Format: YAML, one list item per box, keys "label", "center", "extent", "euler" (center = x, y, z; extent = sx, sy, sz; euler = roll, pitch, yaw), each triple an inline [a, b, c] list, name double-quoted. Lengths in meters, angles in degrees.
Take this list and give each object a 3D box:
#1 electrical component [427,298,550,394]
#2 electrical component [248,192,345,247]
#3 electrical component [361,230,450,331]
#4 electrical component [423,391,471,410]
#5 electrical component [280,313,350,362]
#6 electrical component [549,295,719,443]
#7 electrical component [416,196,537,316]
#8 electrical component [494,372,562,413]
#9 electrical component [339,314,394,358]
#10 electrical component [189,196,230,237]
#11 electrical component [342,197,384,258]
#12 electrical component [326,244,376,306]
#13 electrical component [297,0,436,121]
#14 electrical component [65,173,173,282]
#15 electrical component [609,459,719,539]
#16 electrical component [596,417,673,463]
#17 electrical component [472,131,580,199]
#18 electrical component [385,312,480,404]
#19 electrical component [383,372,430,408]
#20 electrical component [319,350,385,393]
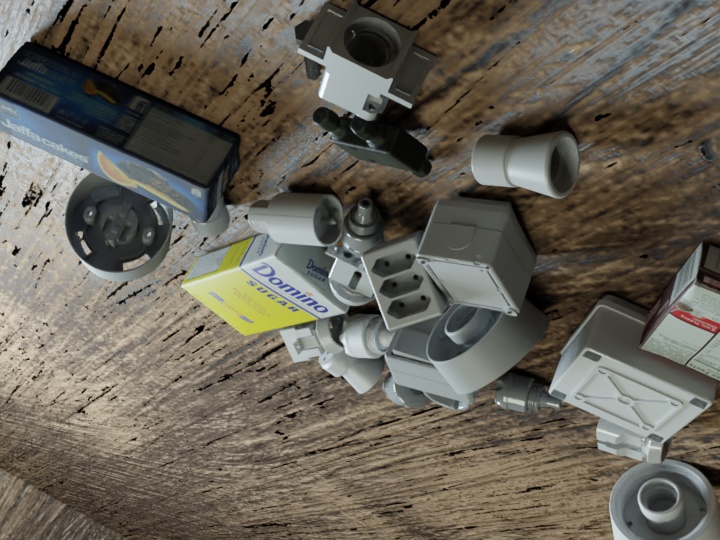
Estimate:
- label: "electrical component"
  center: [0.106, 0.058, 0.893]
  extent: [0.064, 0.099, 0.099]
  euler: [44, 148, -19]
- label: "electrical component"
  center: [-0.058, -0.044, 0.909]
  extent: [0.081, 0.043, 0.043]
  euler: [5, 147, 35]
- label: "electrical component"
  center: [0.041, 0.004, 0.873]
  extent: [0.047, 0.077, 0.065]
  euler: [-19, 96, 17]
- label: "electrical component"
  center: [0.091, 0.102, 1.036]
  extent: [0.055, 0.047, 0.055]
  euler: [20, 153, 11]
- label: "electrical component"
  center: [-0.041, 0.062, 1.069]
  extent: [0.055, 0.066, 0.048]
  euler: [-13, 109, 35]
- label: "electrical component"
  center: [0.224, 0.083, 0.876]
  extent: [0.109, 0.056, 0.108]
  euler: [24, 153, 4]
- label: "electrical component"
  center: [0.094, -0.010, 0.827]
  extent: [0.062, 0.061, 0.096]
  euler: [9, 156, 30]
- label: "electrical component"
  center: [0.160, 0.119, 1.019]
  extent: [0.061, 0.035, 0.035]
  euler: [12, 150, 21]
- label: "electrical component"
  center: [0.015, 0.064, 1.037]
  extent: [0.062, 0.043, 0.043]
  euler: [-1, 142, 40]
- label: "electrical component"
  center: [-0.138, -0.058, 0.958]
  extent: [0.044, 0.044, 0.065]
  euler: [19, 157, 14]
- label: "electrical component"
  center: [0.003, -0.038, 0.878]
  extent: [0.035, 0.035, 0.061]
  euler: [21, 150, 9]
- label: "electrical component"
  center: [0.000, 0.000, 0.936]
  extent: [0.066, 0.048, 0.055]
  euler: [26, 146, 0]
- label: "electrical component"
  center: [0.002, -0.133, 0.701]
  extent: [0.081, 0.042, 0.063]
  euler: [27, 155, -1]
- label: "electrical component"
  center: [-0.223, -0.041, 1.003]
  extent: [0.099, 0.099, 0.064]
  euler: [24, 159, 3]
- label: "electrical component"
  center: [0.292, 0.232, 1.031]
  extent: [0.108, 0.108, 0.060]
  euler: [7, 142, 33]
- label: "electrical component"
  center: [0.247, 0.137, 0.953]
  extent: [0.057, 0.058, 0.078]
  euler: [16, 151, 25]
- label: "electrical component"
  center: [0.108, -0.072, 0.720]
  extent: [0.065, 0.044, 0.044]
  euler: [9, 149, 39]
- label: "electrical component"
  center: [0.079, 0.076, 0.982]
  extent: [0.096, 0.061, 0.061]
  euler: [13, 150, 24]
- label: "electrical component"
  center: [0.045, 0.119, 1.109]
  extent: [0.048, 0.048, 0.062]
  euler: [35, 158, -17]
- label: "electrical component"
  center: [-0.009, 0.095, 1.110]
  extent: [0.055, 0.045, 0.045]
  euler: [36, 151, -17]
